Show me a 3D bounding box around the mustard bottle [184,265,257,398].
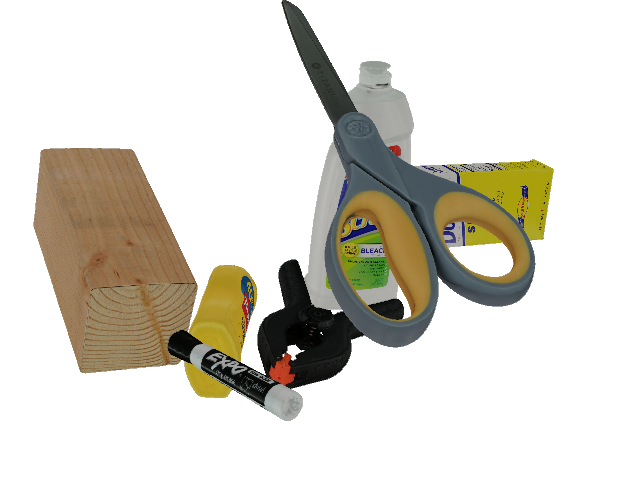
[{"bbox_3d":[-0.105,0.082,1.172,0.058,0.096,0.191,2,27,4],"label":"mustard bottle"}]

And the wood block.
[{"bbox_3d":[-0.186,0.010,0.939,0.090,0.091,0.206,-2,37,-27],"label":"wood block"}]

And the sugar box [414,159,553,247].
[{"bbox_3d":[0.186,-0.043,1.254,0.176,0.093,0.048,-6,21,-26],"label":"sugar box"}]

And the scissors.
[{"bbox_3d":[0.036,-0.039,0.474,0.096,0.202,0.016,2,-39,-10],"label":"scissors"}]

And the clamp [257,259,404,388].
[{"bbox_3d":[-0.012,0.070,0.917,0.120,0.039,0.171,20,27,22],"label":"clamp"}]

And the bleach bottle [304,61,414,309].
[{"bbox_3d":[0.038,-0.055,1.074,0.102,0.251,0.068,0,24,-7],"label":"bleach bottle"}]

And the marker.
[{"bbox_3d":[-0.058,0.084,0.685,0.020,0.020,0.121,0,16,-45],"label":"marker"}]
